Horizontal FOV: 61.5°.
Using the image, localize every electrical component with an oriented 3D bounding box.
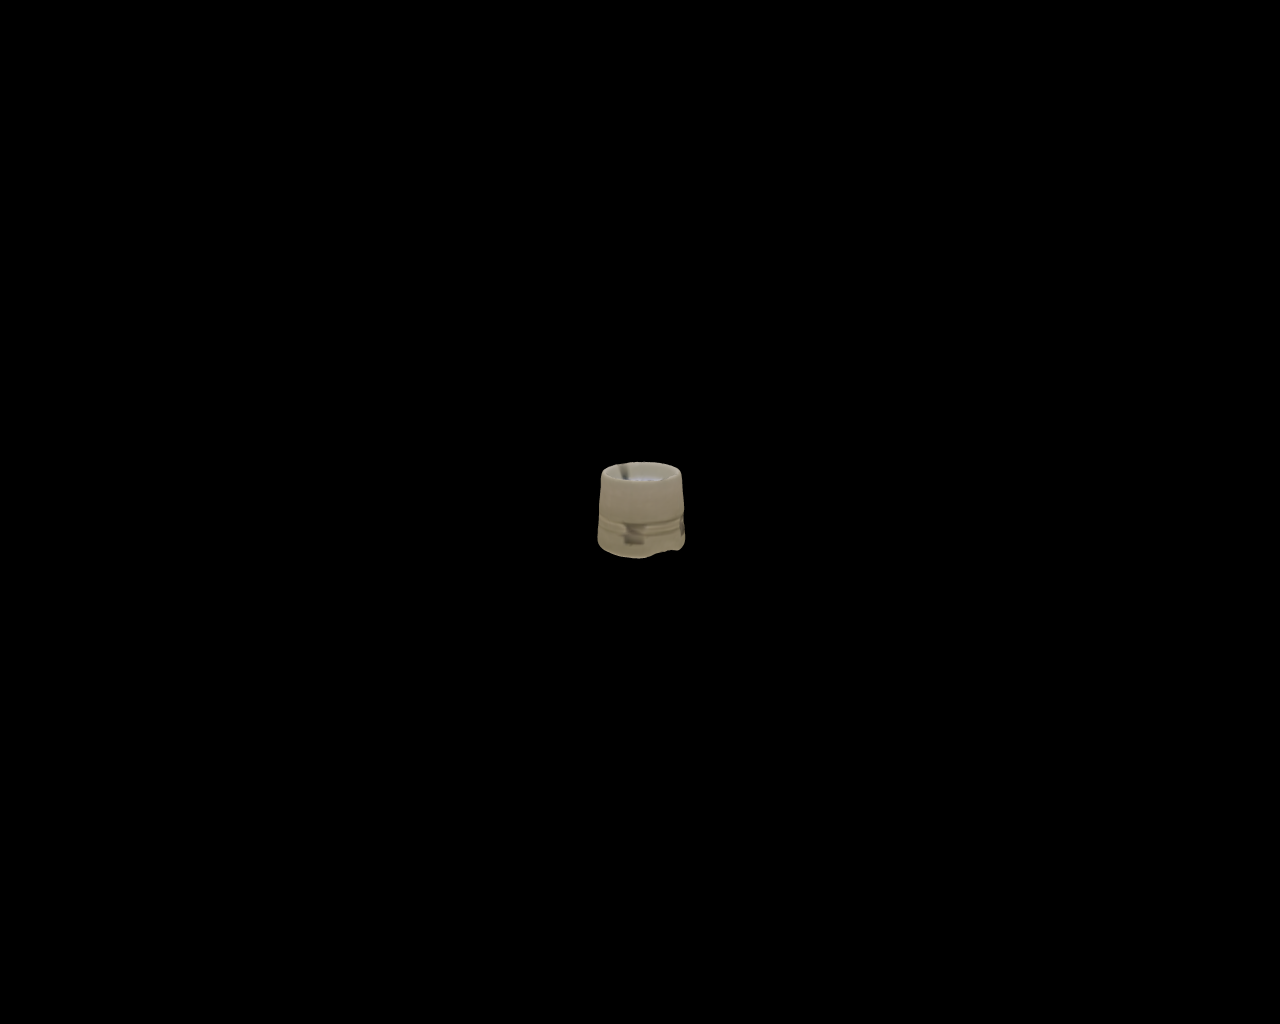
[{"bbox_3d":[0.001,-0.003,0.650,0.055,0.047,0.055,0,16,0],"label":"electrical component"}]
